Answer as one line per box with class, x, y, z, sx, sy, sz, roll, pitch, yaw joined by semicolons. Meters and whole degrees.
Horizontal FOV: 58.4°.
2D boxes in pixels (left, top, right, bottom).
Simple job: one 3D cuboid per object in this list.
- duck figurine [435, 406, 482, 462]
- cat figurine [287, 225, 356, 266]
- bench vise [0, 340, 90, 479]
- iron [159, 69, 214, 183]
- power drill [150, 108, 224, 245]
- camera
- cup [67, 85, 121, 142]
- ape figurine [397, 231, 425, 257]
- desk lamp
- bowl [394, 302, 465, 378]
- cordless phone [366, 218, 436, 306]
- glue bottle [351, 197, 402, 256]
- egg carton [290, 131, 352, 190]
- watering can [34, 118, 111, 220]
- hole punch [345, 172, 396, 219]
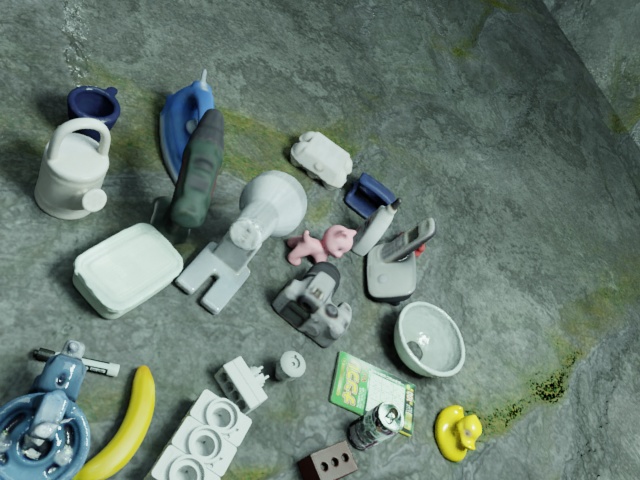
duck figurine;0.273;0.363;1.100;0.078;0.086;0.104;23;47;-18
cat figurine;0.011;0.004;1.175;0.128;0.117;0.067;11;52;-28
bench vise;-0.342;0.207;0.699;0.122;0.219;0.207;7;53;-30
iron;-0.245;-0.215;1.153;0.119;0.141;0.258;7;53;-30
power drill;-0.234;-0.096;1.019;0.076;0.208;0.229;18;48;-22
camera;0.005;0.108;1.103;0.143;0.100;0.137;39;44;-3
cup;-0.424;-0.233;1.076;0.092;0.094;0.118;32;45;-9
ape figurine;0.217;0.003;1.337;0.078;0.092;0.076;27;46;-14
desk lamp;-0.130;-0.003;1.015;0.118;0.213;0.203;37;44;-4
bowl;0.212;0.215;1.181;0.168;0.074;0.167;19;48;-22
cordless phone;0.180;0.043;1.214;0.094;0.184;0.147;19;48;-21
glue bottle;0.128;-0.039;1.250;0.037;0.173;0.078;26;46;-15
egg carton;0.004;-0.188;1.355;0.150;0.069;0.107;34;44;-7
watering can;-0.395;-0.121;0.938;0.173;0.193;0.101;46;44;5
hole punch;0.128;-0.114;1.367;0.109;0.091;0.101;37;44;-4
